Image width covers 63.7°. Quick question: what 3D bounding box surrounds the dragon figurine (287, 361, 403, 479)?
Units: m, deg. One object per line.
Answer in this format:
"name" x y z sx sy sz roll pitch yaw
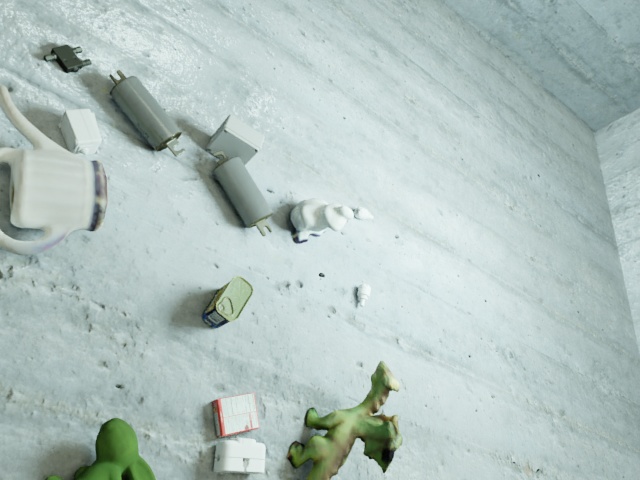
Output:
"dragon figurine" 0.062 0.435 1.076 0.121 0.239 0.420 46 45 -18

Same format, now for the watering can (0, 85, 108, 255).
"watering can" -0.531 -0.136 1.002 0.224 0.102 0.353 6 66 -37

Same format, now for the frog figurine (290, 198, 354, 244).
"frog figurine" 0.004 -0.068 1.350 0.137 0.157 0.125 3 65 -37
